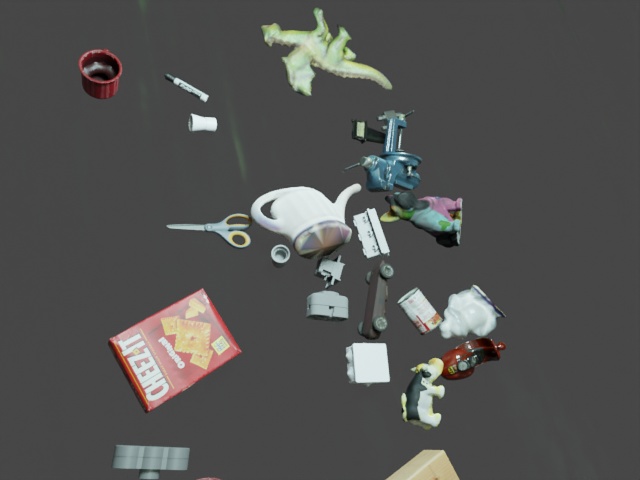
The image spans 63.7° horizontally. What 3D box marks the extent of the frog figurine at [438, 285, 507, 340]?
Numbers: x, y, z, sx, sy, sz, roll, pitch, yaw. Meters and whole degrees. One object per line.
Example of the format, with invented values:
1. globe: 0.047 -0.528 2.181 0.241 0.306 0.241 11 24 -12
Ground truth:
1. frog figurine: 0.388 0.210 1.369 0.159 0.123 0.137 -42 99 4

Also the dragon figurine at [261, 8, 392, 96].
1. dragon figurine: 0.001 -0.517 1.520 0.410 0.121 0.245 41 75 -1

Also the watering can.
1. watering can: 0.004 -0.065 1.285 0.349 0.101 0.228 -11 46 -29
